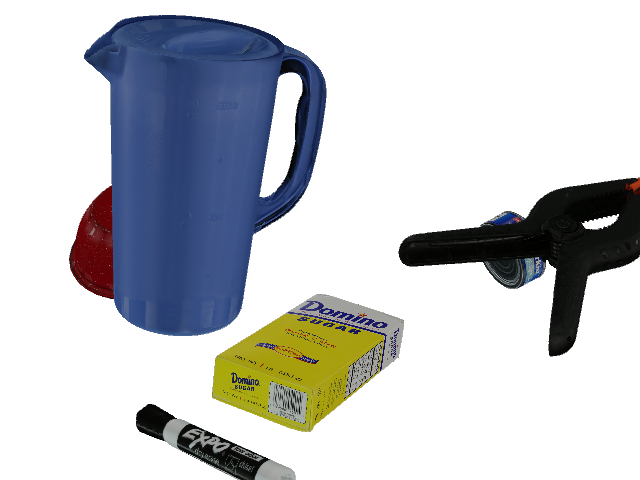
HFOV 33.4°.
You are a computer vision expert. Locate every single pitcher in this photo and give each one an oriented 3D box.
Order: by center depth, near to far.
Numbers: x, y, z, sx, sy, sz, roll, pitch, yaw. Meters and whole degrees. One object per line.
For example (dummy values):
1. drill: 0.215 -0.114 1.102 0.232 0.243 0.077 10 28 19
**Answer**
1. pitcher: -0.096 -0.051 0.855 0.149 0.243 0.144 18 26 22

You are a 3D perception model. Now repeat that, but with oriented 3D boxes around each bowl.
1. bowl: -0.171 -0.015 1.037 0.162 0.055 0.162 -6 40 5

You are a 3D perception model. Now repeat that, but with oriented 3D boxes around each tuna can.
1. tuna can: 0.217 0.012 1.224 0.033 0.086 0.086 -26 10 -21

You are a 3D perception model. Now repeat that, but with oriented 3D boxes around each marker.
1. marker: -0.066 0.123 0.630 0.121 0.020 0.020 16 10 37

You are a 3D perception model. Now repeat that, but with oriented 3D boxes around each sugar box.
1. sugar box: -0.006 0.099 0.914 0.093 0.048 0.176 17 25 24

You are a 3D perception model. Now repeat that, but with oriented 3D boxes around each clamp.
1. clamp: 0.189 0.008 0.817 0.209 0.036 0.165 -22 40 -23
